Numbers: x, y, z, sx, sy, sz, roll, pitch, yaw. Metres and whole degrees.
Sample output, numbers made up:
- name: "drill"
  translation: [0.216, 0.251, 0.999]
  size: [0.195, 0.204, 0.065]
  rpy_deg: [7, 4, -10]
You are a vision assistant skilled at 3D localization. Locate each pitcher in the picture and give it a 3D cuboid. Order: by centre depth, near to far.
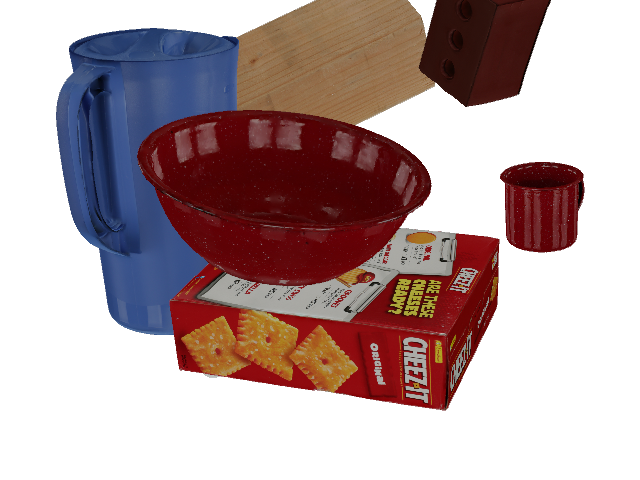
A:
- name: "pitcher"
  translation: [-0.136, -0.046, 0.874]
  size: [0.149, 0.243, 0.145]
  rpy_deg: [-6, 22, -14]

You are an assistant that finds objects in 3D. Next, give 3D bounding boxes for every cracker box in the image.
- name: "cracker box"
  translation: [0.017, 0.050, 0.827]
  size: [0.214, 0.072, 0.164]
  rpy_deg: [6, 27, 21]

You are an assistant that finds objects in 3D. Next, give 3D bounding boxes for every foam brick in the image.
- name: "foam brick"
  translation: [0.106, -0.135, 0.697]
  size: [0.051, 0.078, 0.053]
  rpy_deg: [-20, 49, -32]

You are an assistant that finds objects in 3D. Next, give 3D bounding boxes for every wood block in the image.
- name: "wood block"
  translation: [-0.008, -0.155, 0.998]
  size: [0.206, 0.090, 0.091]
  rpy_deg: [-26, -40, -6]

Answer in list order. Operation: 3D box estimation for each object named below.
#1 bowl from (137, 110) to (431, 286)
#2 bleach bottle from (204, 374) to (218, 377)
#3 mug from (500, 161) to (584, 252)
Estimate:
- name: "bowl"
  translation: [-0.022, -0.020, 0.596]
  size: [0.162, 0.055, 0.162]
  rpy_deg: [6, 26, -3]
- name: "bleach bottle"
  translation: [-0.113, 0.024, 1.057]
  size: [0.102, 0.068, 0.251]
  rpy_deg: [-15, 40, -18]
- name: "mug"
  translation: [0.264, -0.041, 1.236]
  size: [0.117, 0.081, 0.093]
  rpy_deg: [-22, 28, -36]
